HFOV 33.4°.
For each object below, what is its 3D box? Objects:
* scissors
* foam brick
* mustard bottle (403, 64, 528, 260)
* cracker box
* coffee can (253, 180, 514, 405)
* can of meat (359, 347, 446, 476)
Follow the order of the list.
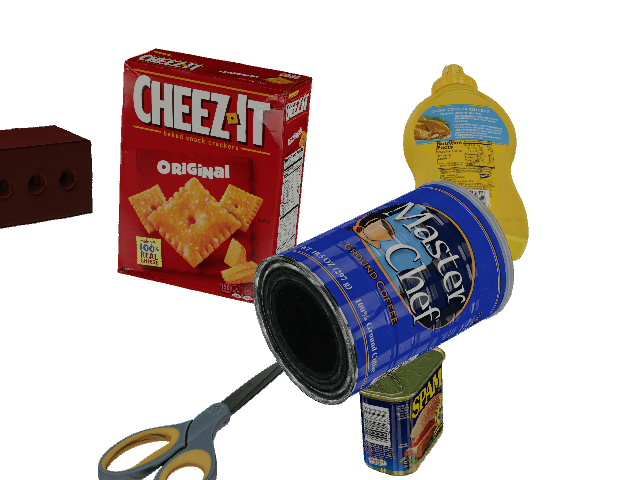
[{"bbox_3d":[-0.075,0.148,0.826,0.201,0.016,0.096,-22,34,-35],"label":"scissors"},{"bbox_3d":[-0.198,-0.043,0.705,0.078,0.053,0.051,-13,25,-38],"label":"foam brick"},{"bbox_3d":[0.119,-0.072,0.908,0.096,0.191,0.058,-1,-31,1],"label":"mustard bottle"},{"bbox_3d":[-0.103,-0.058,1.003,0.164,0.214,0.072,13,24,16],"label":"cracker box"},{"bbox_3d":[0.042,0.031,0.701,0.140,0.103,0.103,-25,14,-31],"label":"coffee can"},{"bbox_3d":[0.076,0.154,0.977,0.058,0.084,0.101,8,25,27],"label":"can of meat"}]
